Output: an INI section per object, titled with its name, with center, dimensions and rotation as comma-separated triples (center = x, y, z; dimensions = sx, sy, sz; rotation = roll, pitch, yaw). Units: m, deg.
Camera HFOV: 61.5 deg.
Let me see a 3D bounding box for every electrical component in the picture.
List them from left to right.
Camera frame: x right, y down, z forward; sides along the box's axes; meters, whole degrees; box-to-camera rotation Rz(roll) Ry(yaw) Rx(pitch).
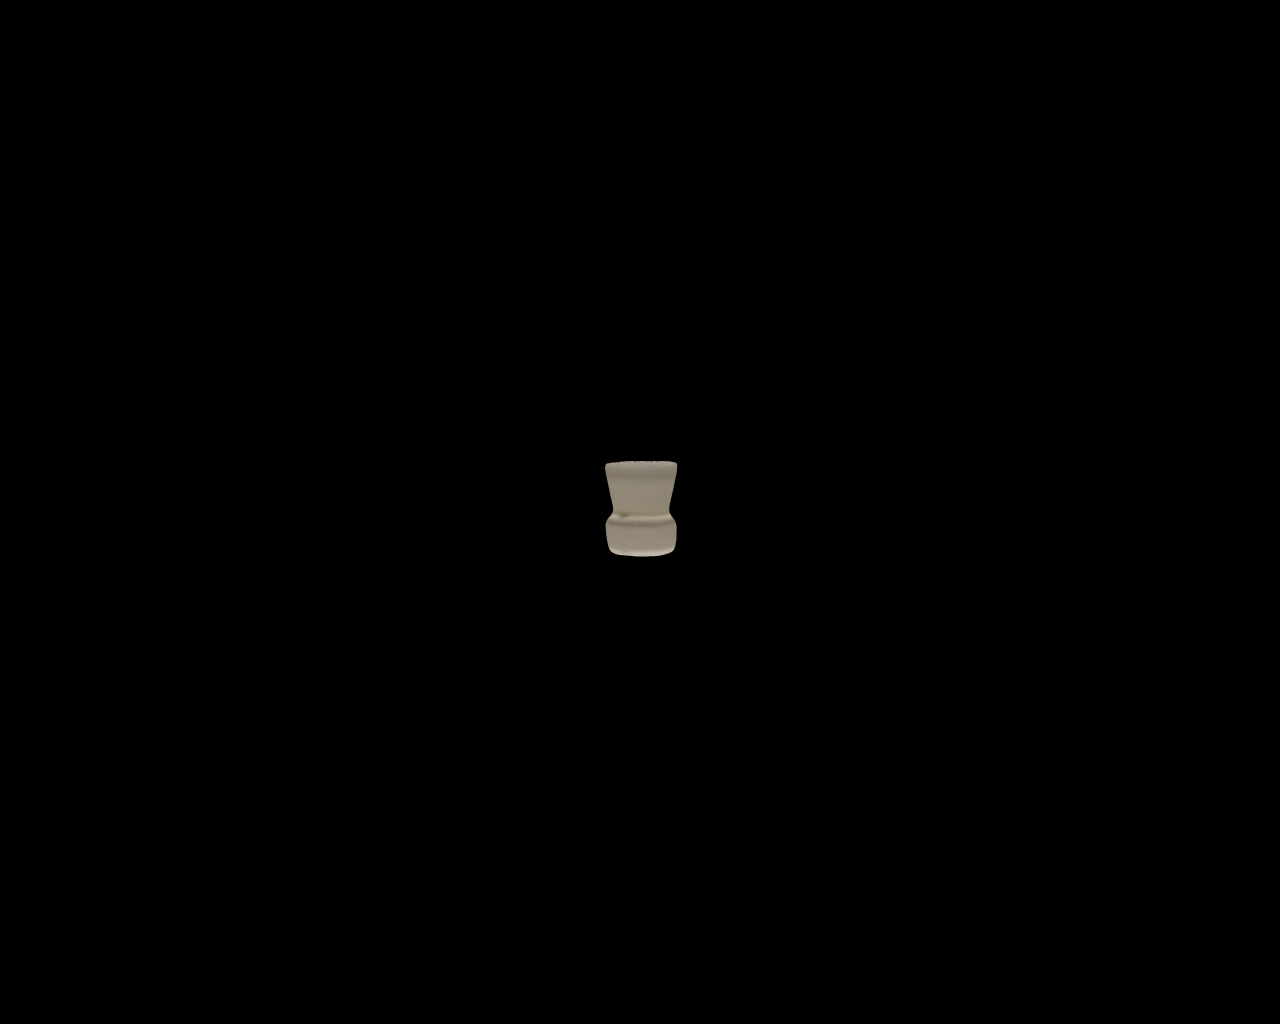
[electrical component]
center = 0.001, -0.003, 0.650
dimensions = 0.045, 0.055, 0.045
rotation = 0, 7, 0
